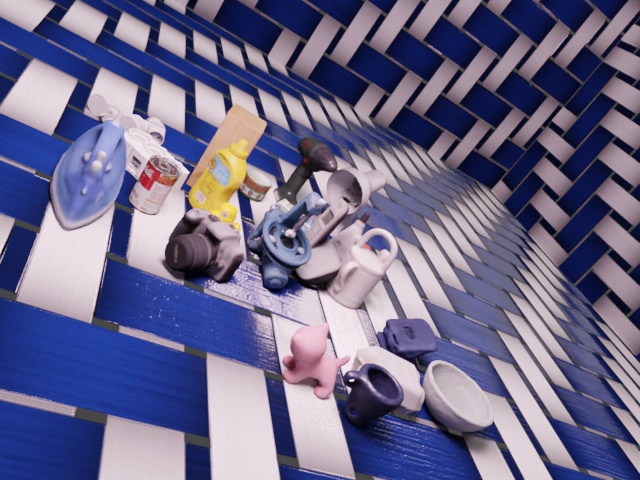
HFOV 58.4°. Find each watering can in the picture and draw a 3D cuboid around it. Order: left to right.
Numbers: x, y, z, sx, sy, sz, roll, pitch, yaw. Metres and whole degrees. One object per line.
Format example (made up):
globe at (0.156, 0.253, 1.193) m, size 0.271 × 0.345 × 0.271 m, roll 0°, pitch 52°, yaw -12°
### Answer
watering can at (0.107, 0.055, 1.329) m, size 0.101 × 0.194 × 0.173 m, roll 37°, pitch 23°, yaw 2°

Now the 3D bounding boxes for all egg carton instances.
egg carton at (0.132, 0.272, 1.110) m, size 0.151 × 0.069 × 0.107 m, roll 29°, pitch 24°, yaw -17°

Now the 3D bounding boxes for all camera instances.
camera at (-0.226, 0.003, 1.074) m, size 0.143 × 0.100 × 0.137 m, roll 45°, pitch 24°, yaw 20°

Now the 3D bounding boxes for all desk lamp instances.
desk lamp at (0.084, -0.106, 1.582) m, size 0.117 × 0.213 × 0.204 m, roll 44°, pitch 24°, yaw 18°

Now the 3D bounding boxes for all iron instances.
iron at (-0.403, -0.136, 1.035) m, size 0.119 × 0.141 × 0.258 m, roll 26°, pitch 25°, yaw -24°

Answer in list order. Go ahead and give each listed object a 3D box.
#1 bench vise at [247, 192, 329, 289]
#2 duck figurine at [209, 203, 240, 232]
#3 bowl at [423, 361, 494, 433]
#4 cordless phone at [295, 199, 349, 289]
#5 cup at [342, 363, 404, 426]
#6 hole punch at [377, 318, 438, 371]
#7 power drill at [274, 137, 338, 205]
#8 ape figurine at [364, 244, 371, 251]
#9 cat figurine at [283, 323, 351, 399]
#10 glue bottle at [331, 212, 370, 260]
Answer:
bench vise at (-0.075, -0.034, 1.208) m, size 0.122 × 0.219 × 0.207 m, roll 12°, pitch 33°, yaw -45°
duck figurine at (-0.203, -0.038, 1.206) m, size 0.105 × 0.086 × 0.077 m, roll 7°, pitch 37°, yaw -50°
bowl at (0.270, 0.335, 1.180) m, size 0.168 × 0.074 × 0.167 m, roll 30°, pitch 23°, yaw -14°
cordless phone at (0.012, 0.005, 1.303) m, size 0.094 × 0.185 × 0.147 m, roll 18°, pitch 29°, yaw -37°
cup at (0.074, 0.273, 0.992) m, size 0.118 × 0.095 × 0.091 m, roll 25°, pitch 25°, yaw -25°
hole punch at (0.193, 0.222, 1.265) m, size 0.101 × 0.091 × 0.108 m, roll 24°, pitch 26°, yaw -27°
power drill at (-0.038, -0.178, 1.552) m, size 0.076 × 0.208 × 0.229 m, roll 23°, pitch 26°, yaw -29°
ape figurine at (0.096, 0.047, 1.461) m, size 0.076 × 0.092 × 0.078 m, roll 39°, pitch 23°, yaw 5°
cat figurine at (-0.007, 0.198, 0.990) m, size 0.128 × 0.117 × 0.067 m, roll 28°, pitch 24°, yaw -19°
glue bottle at (0.071, 0.000, 1.411) m, size 0.078 × 0.173 × 0.037 m, roll 46°, pitch 24°, yaw 22°
